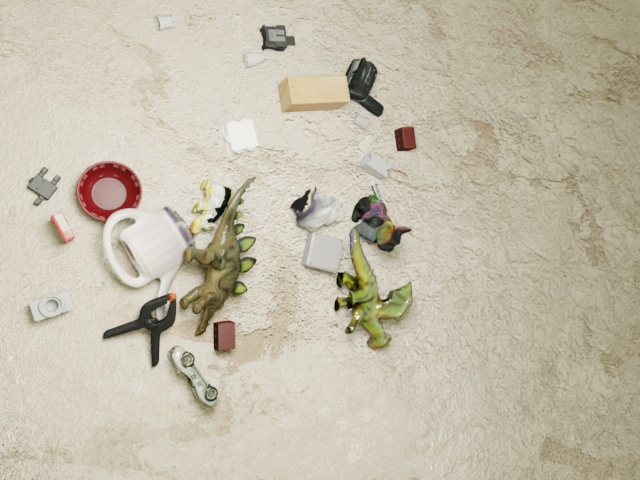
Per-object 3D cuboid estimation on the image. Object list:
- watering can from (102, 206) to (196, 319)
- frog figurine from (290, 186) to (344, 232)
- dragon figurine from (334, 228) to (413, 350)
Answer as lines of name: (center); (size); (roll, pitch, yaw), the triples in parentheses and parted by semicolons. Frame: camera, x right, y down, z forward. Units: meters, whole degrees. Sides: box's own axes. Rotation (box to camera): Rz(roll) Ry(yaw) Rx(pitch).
watering can: (-0.434, 0.056, 1.395); (0.227, 0.104, 0.342); (-35, 114, -25)
frog figurine: (0.005, -0.081, 1.606); (0.158, 0.125, 0.136); (30, 107, -30)
dragon figurine: (0.181, 0.167, 1.628); (0.243, 0.123, 0.406); (2, 105, -21)
